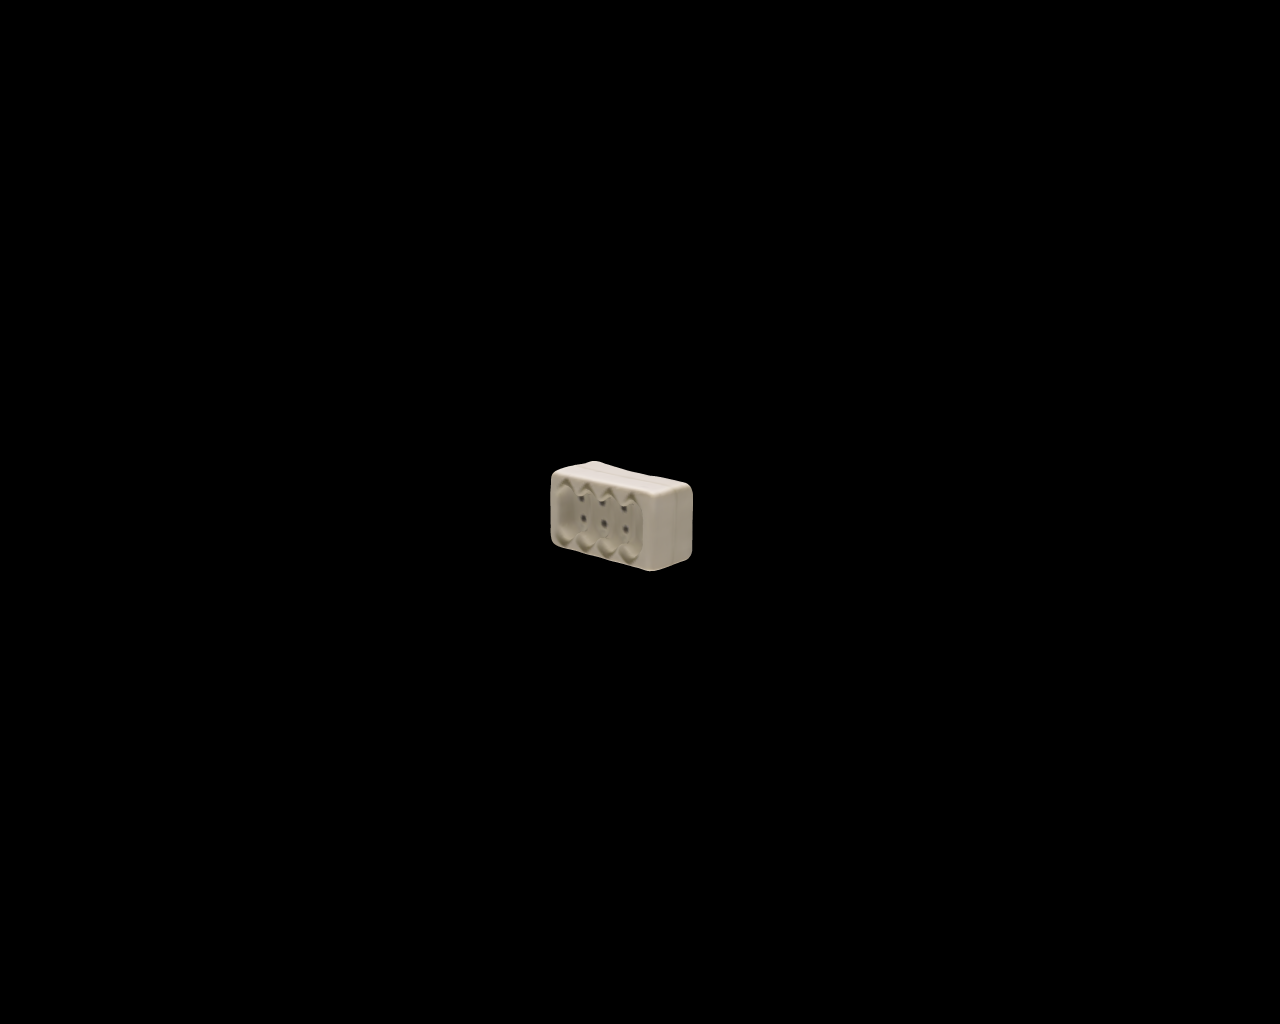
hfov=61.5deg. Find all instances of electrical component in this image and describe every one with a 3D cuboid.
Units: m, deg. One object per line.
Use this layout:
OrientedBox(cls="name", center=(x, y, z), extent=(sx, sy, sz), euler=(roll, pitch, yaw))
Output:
OrientedBox(cls="electrical component", center=(0.001, -0.003, 0.650), extent=(0.083, 0.047, 0.076), euler=(15, 22, 40))
